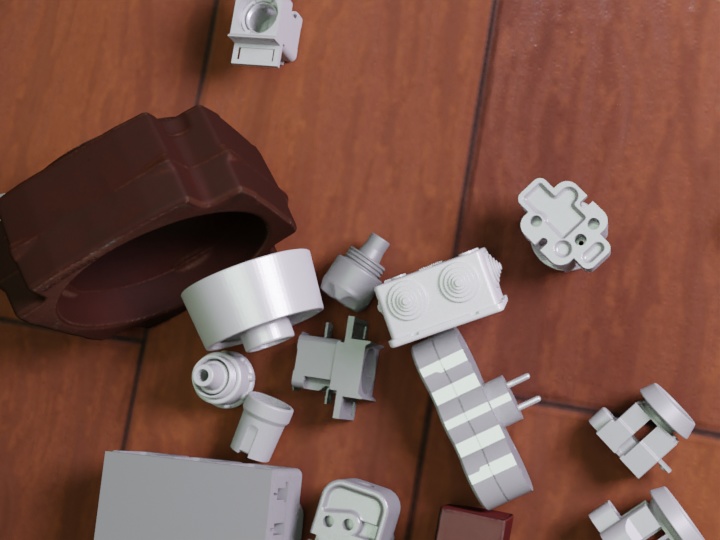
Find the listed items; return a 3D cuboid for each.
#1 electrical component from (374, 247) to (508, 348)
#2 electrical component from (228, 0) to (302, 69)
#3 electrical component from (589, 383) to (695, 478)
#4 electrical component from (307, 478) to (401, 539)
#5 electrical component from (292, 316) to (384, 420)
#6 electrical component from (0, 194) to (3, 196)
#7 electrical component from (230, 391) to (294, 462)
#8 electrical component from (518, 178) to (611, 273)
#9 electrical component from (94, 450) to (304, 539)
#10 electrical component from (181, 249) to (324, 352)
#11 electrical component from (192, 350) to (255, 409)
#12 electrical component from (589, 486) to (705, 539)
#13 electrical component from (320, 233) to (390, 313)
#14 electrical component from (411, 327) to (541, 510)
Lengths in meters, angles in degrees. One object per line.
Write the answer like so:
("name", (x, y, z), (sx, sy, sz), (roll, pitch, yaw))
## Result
("electrical component", (0.062, 0.018, 0.821), (0.100, 0.100, 0.048), (-20, 89, 10))
("electrical component", (-0.078, -0.207, 0.910), (0.042, 0.064, 0.081), (7, 82, 17))
("electrical component", (0.213, 0.117, 0.795), (0.055, 0.048, 0.066), (-45, 73, 11))
("electrical component", (-0.007, 0.210, 0.826), (0.054, 0.059, 0.095), (16, 85, 16))
("electrical component", (-0.019, 0.077, 0.861), (0.064, 0.042, 0.081), (6, 82, 18))
("electrical component", (-0.299, -0.024, 0.941), (0.080, 0.051, 0.080), (-2, 80, 14))
("electrical component", (-0.080, 0.127, 0.869), (0.040, 0.040, 0.046), (23, 93, 16))
("electrical component", (0.158, -0.031, 0.826), (0.058, 0.057, 0.078), (-43, 74, 4))
("electrical component", (-0.126, 0.194, 0.846), (0.150, 0.062, 0.089), (2, 81, 22))
("electrical component", (-0.081, 0.031, 0.852), (0.108, 0.108, 0.060), (-21, 83, 10))
("electrical component", (-0.116, 0.087, 0.872), (0.048, 0.062, 0.048), (-2, 80, 14))
("electrical component", (0.212, 0.194, 0.776), (0.057, 0.058, 0.078), (-37, 75, 9))
("electrical component", (0.000, 0.000, 0.868), (0.043, 0.043, 0.062), (33, 89, 17))
("electrical component", (0.100, 0.104, 0.820), (0.074, 0.052, 0.138), (-27, 75, 8))
